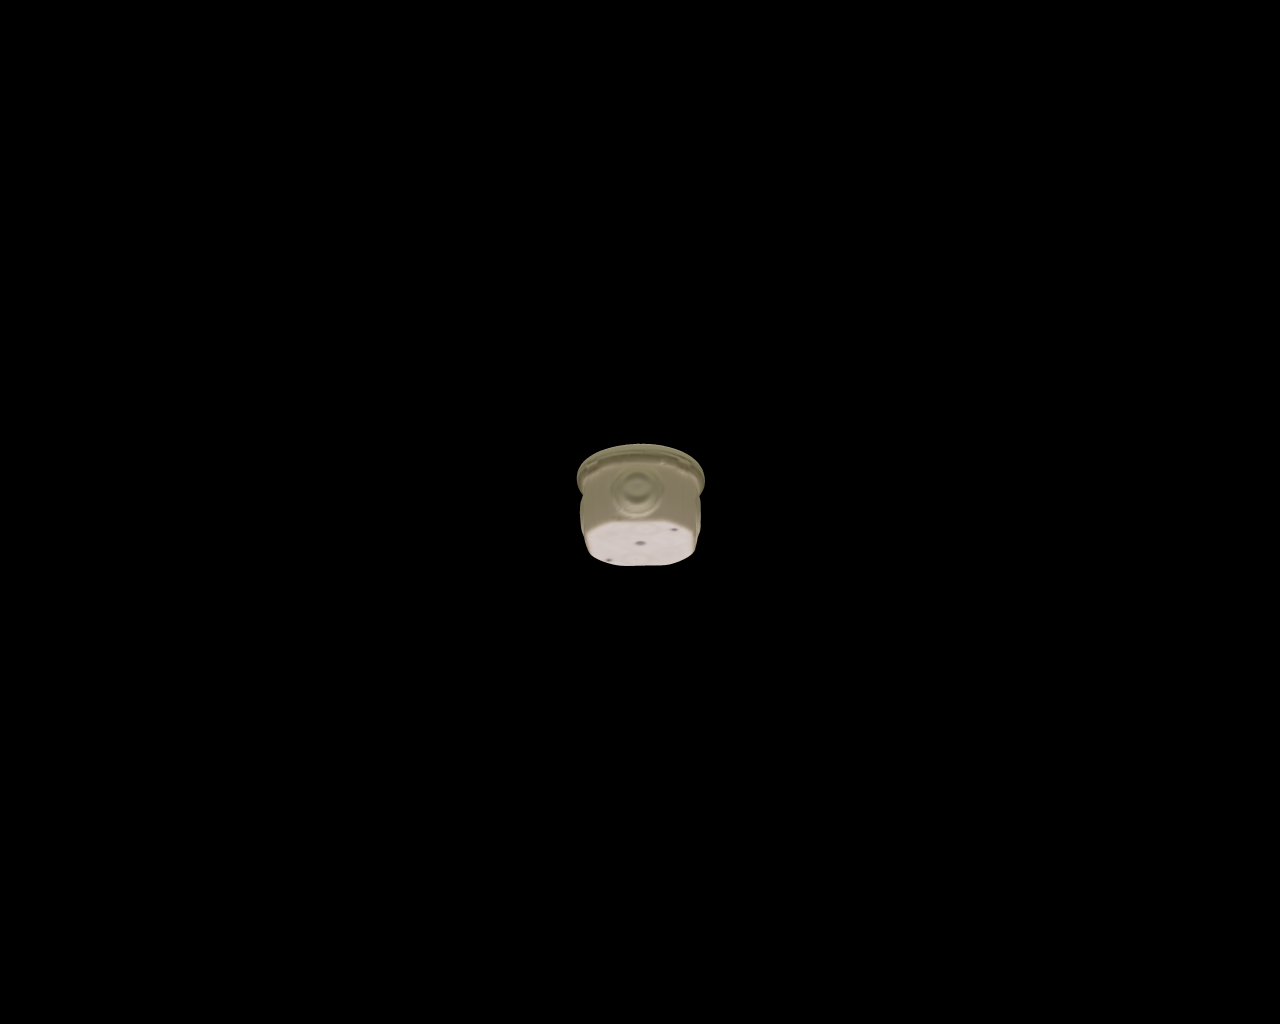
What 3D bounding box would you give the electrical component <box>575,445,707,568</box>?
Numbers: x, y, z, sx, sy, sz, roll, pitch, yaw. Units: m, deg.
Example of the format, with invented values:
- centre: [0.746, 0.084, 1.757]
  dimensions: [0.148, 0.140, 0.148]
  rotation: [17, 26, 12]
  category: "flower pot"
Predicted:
- centre: [0.001, -0.003, 0.650]
  dimensions: [0.080, 0.051, 0.080]
  rotation: [0, -27, 0]
  category: "electrical component"
